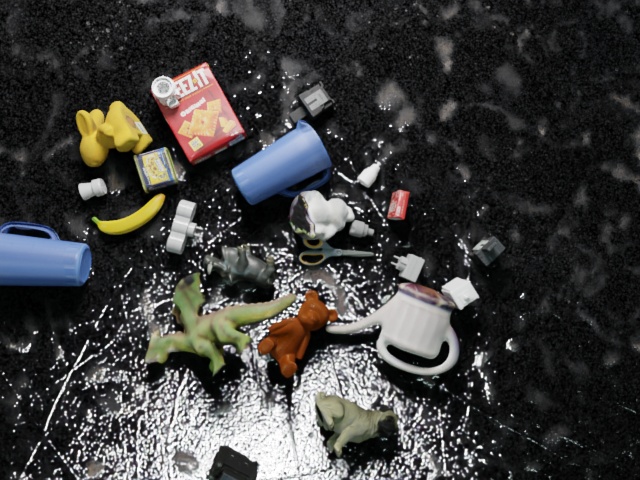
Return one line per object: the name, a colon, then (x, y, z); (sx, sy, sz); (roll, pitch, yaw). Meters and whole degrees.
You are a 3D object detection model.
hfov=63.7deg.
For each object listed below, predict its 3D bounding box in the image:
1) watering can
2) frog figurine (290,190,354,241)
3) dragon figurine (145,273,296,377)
watering can: (0.207, 0.216, 1.351); (0.348, 0.225, 0.103); (21, -2, 5)
frog figurine: (0.004, -0.068, 1.358); (0.160, 0.139, 0.120); (-14, -20, -42)
dragon figurine: (-0.275, 0.191, 1.293); (0.408, 0.243, 0.122); (-43, -5, 7)
